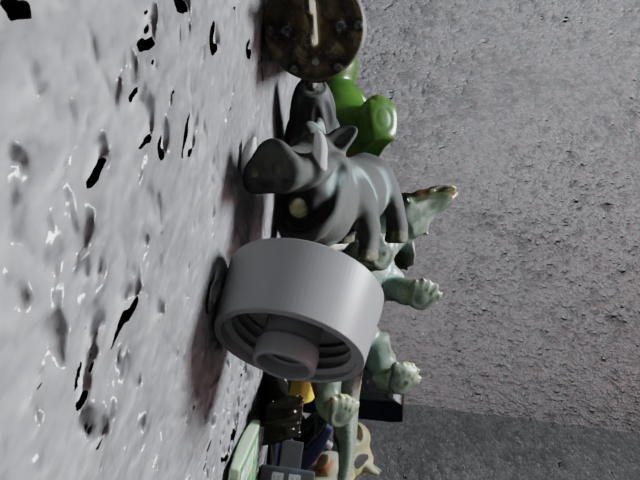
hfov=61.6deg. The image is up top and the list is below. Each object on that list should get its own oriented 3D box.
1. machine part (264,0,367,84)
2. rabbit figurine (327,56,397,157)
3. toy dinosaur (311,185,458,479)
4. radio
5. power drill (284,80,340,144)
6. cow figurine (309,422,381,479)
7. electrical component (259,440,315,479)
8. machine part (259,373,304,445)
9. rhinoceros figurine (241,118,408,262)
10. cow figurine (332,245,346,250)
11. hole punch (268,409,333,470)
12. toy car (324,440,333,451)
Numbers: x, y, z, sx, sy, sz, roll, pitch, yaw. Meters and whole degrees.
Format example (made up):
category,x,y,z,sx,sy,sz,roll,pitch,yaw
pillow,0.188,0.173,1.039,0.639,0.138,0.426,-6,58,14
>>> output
category,x,y,z,sx,sy,sz,roll,pitch,yaw
machine part,0.002,-0.182,0.465,0.243,0.079,0.079,-78,174,-69
rabbit figurine,0.031,-0.182,0.693,0.159,0.121,0.170,42,40,-79
toy dinosaur,0.045,0.098,0.675,0.404,0.131,0.192,-69,-163,2
radio,0.054,0.299,1.066,0.131,0.230,0.073,84,11,-55
power drill,-0.017,-0.021,0.555,0.232,0.086,0.207,89,1,-69
cow figurine,0.019,0.380,0.858,0.195,0.086,0.127,-54,125,-20
electrical component,-0.042,0.314,0.692,0.047,0.075,0.119,93,8,-54
machine part,-0.047,0.176,0.590,0.139,0.039,0.084,-165,-90,-80
rhinoceros figurine,0.013,-0.038,0.419,0.190,0.073,0.112,-6,97,-61
cow figurine,0.000,-0.001,0.790,0.098,0.068,0.167,-24,135,-34
hole punch,-0.029,0.289,0.807,0.142,0.092,0.115,-88,-173,-79
toy car,-0.024,0.385,0.949,0.161,0.103,0.109,79,19,-74
